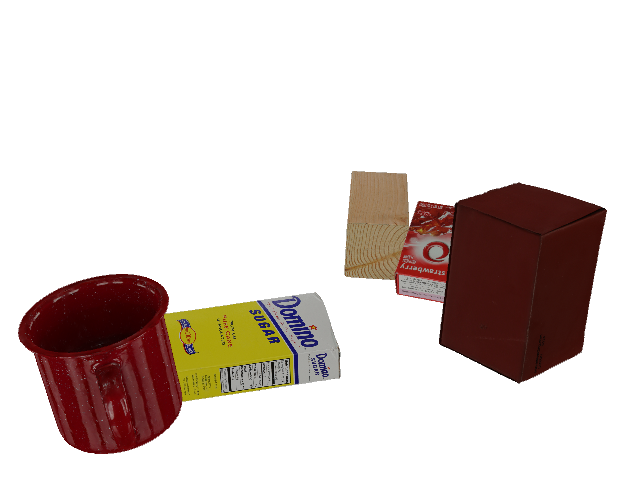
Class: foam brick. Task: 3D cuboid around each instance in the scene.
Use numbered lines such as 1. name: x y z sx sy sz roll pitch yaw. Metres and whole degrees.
1. foam brick: 0.095 0.018 0.508 0.052 0.078 0.051 -17 31 -40

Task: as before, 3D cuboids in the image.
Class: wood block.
1. wood block: 0.087 -0.026 1.625 0.091 0.090 0.206 3 25 2

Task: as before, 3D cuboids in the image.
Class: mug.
1. mug: -0.130 0.084 0.663 0.093 0.081 0.117 -16 29 -13

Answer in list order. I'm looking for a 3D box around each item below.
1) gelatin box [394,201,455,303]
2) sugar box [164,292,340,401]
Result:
1. gelatin box: 0.106 0.011 0.783 0.089 0.073 0.030 10 -39 15
2. sugar box: -0.076 0.100 1.011 0.176 0.048 0.093 -10 35 -8
